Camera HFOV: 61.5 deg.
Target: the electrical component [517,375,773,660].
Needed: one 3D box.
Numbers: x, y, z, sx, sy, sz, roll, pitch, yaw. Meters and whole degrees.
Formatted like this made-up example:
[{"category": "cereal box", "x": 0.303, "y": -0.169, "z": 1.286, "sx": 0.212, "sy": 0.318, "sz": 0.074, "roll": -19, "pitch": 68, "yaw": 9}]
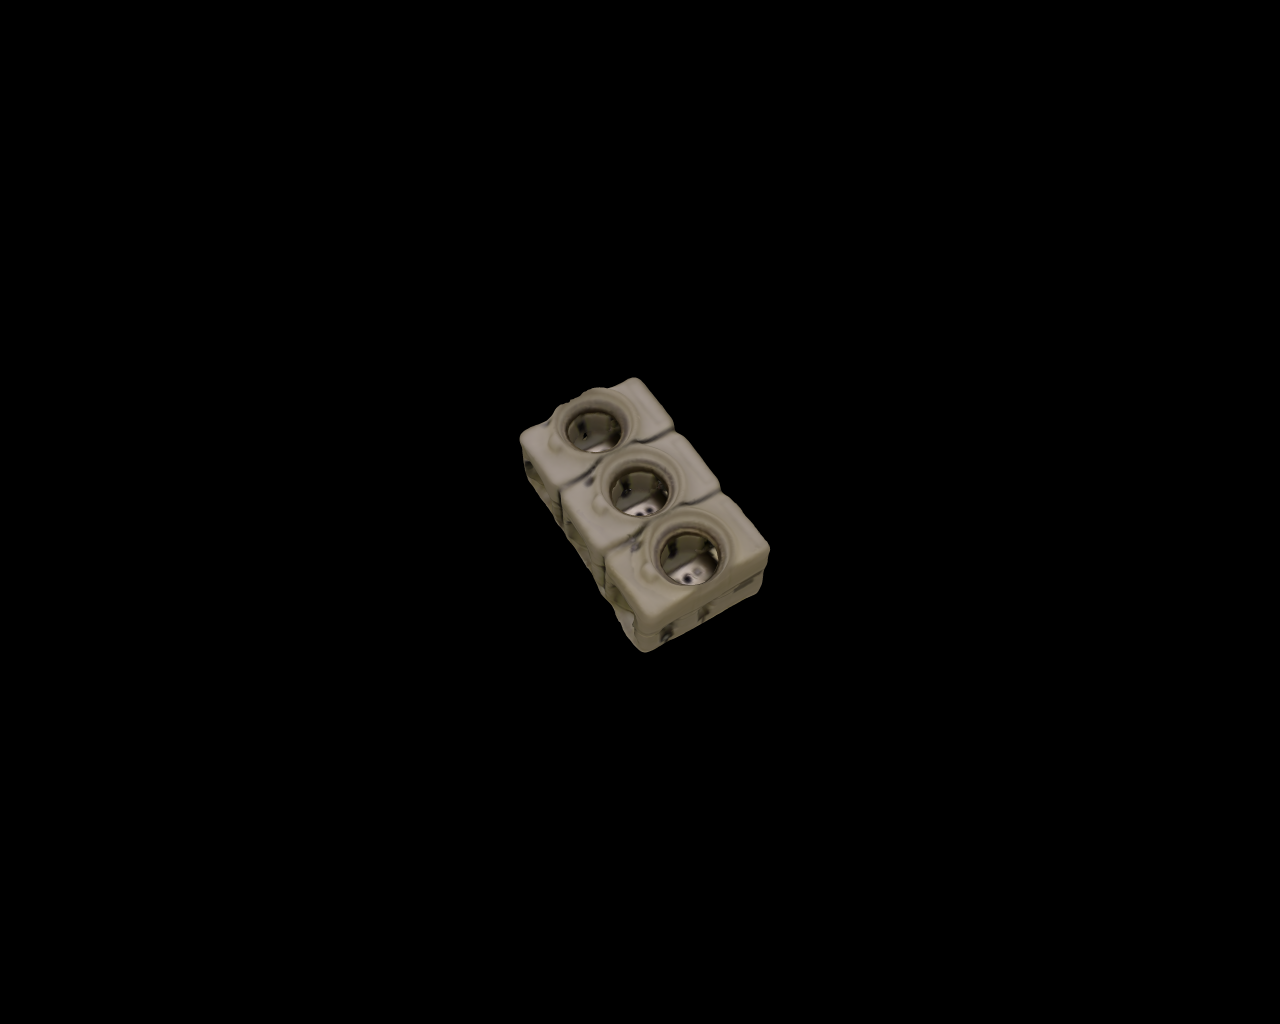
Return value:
[{"category": "electrical component", "x": 0.001, "y": -0.003, "z": 0.650, "sx": 0.090, "sy": 0.150, "sz": 0.061, "roll": -28, "pitch": -28, "yaw": -16}]
